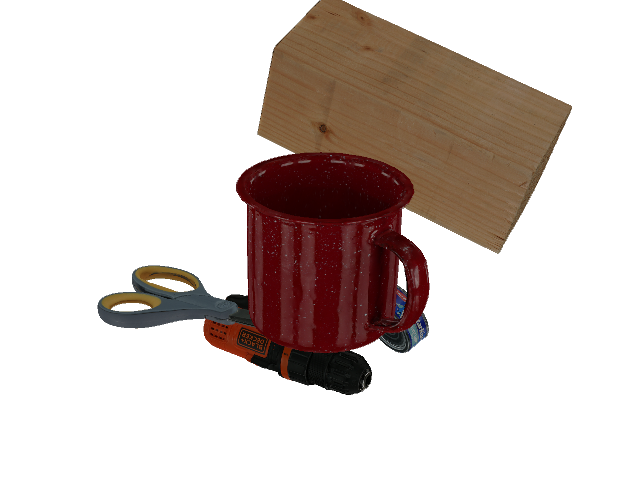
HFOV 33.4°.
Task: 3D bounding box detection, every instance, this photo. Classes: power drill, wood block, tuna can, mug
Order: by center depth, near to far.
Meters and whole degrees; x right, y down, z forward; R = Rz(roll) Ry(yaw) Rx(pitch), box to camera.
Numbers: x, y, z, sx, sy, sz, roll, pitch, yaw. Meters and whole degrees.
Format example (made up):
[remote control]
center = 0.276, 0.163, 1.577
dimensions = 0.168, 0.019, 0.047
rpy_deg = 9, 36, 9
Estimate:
[mug]
center = 0.010, 0.011, 0.567
dimensions = 0.117, 0.081, 0.093
rpy_deg = 23, 33, 37
[wood block]
center = 0.068, -0.089, 0.800
dimensions = 0.206, 0.091, 0.090
rpy_deg = 27, 48, 11
[power drill]
center = -0.014, 0.041, 1.030
dimensions = 0.185, 0.187, 0.057
rpy_deg = 17, 1, 26
[tuna can]
center = 0.088, 0.092, 1.281
dimensions = 0.033, 0.086, 0.086
rpy_deg = -38, 17, -23

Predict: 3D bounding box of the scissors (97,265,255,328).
[scissors]
center = -0.092, 0.059, 0.813
dimensions = 0.096, 0.016, 0.202
rpy_deg = -23, 31, -37
